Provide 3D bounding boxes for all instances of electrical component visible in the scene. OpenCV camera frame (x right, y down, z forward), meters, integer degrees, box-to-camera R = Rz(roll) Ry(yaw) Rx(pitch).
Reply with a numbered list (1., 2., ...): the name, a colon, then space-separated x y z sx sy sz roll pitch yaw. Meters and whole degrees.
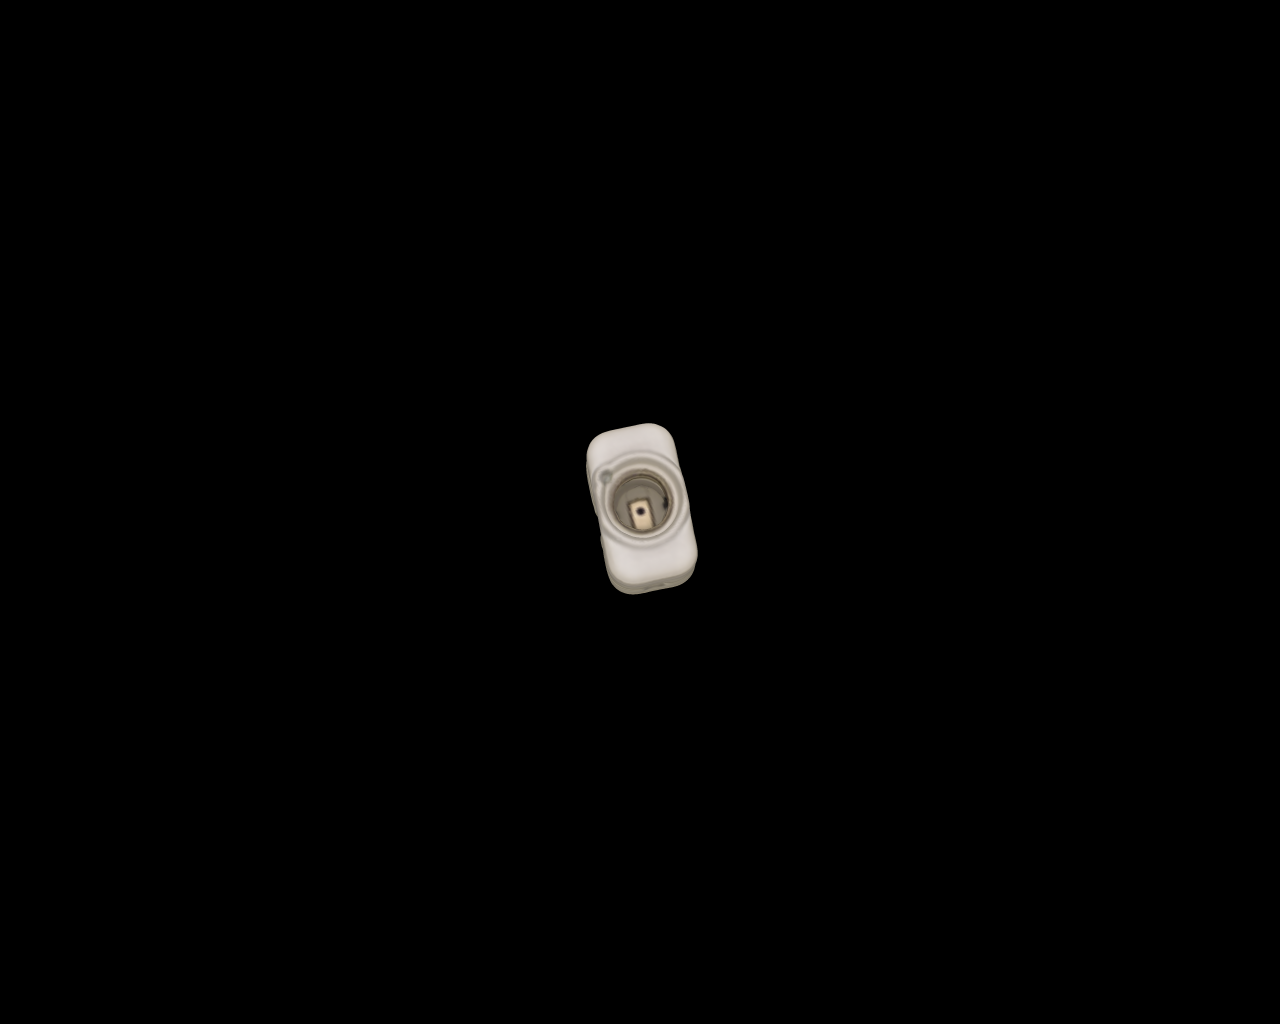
1. electrical component: 0.001 -0.003 0.650 0.054 0.095 0.059 -11 -11 -2
